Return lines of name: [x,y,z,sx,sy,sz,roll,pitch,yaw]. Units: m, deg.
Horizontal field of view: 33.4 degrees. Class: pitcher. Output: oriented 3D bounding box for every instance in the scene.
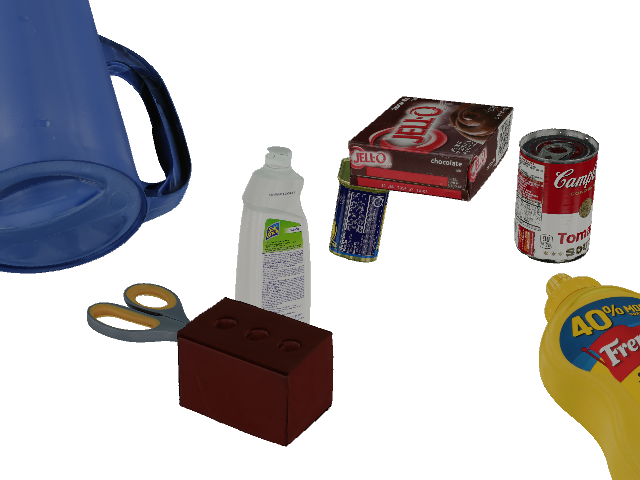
pitcher: [-0.199,-0.108,0.762,0.145,0.243,0.149,-26,-30,16]

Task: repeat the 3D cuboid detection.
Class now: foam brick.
foam brick: [-0.038,0.075,0.622,0.078,0.051,0.052,16,28,25]

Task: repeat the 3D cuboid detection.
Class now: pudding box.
pudding box: [0.081,-0.069,0.771,0.090,0.039,0.113,10,26,22]

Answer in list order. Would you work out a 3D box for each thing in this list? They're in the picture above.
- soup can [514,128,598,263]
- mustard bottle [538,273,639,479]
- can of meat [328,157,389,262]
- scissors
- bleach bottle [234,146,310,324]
soup can: [0.208,-0.039,0.948,0.068,0.102,0.068,-2,29,1]
mustard bottle: [0.182,0.078,0.620,0.096,0.058,0.192,-13,35,-11]
can of meat: [0.042,-0.033,1.126,0.057,0.084,0.102,10,19,1]
scissors: [-0.109,0.078,0.963,0.202,0.016,0.096,11,28,5]
bleach bottle: [-0.052,0.009,1.305,0.102,0.251,0.068,-10,25,-35]
